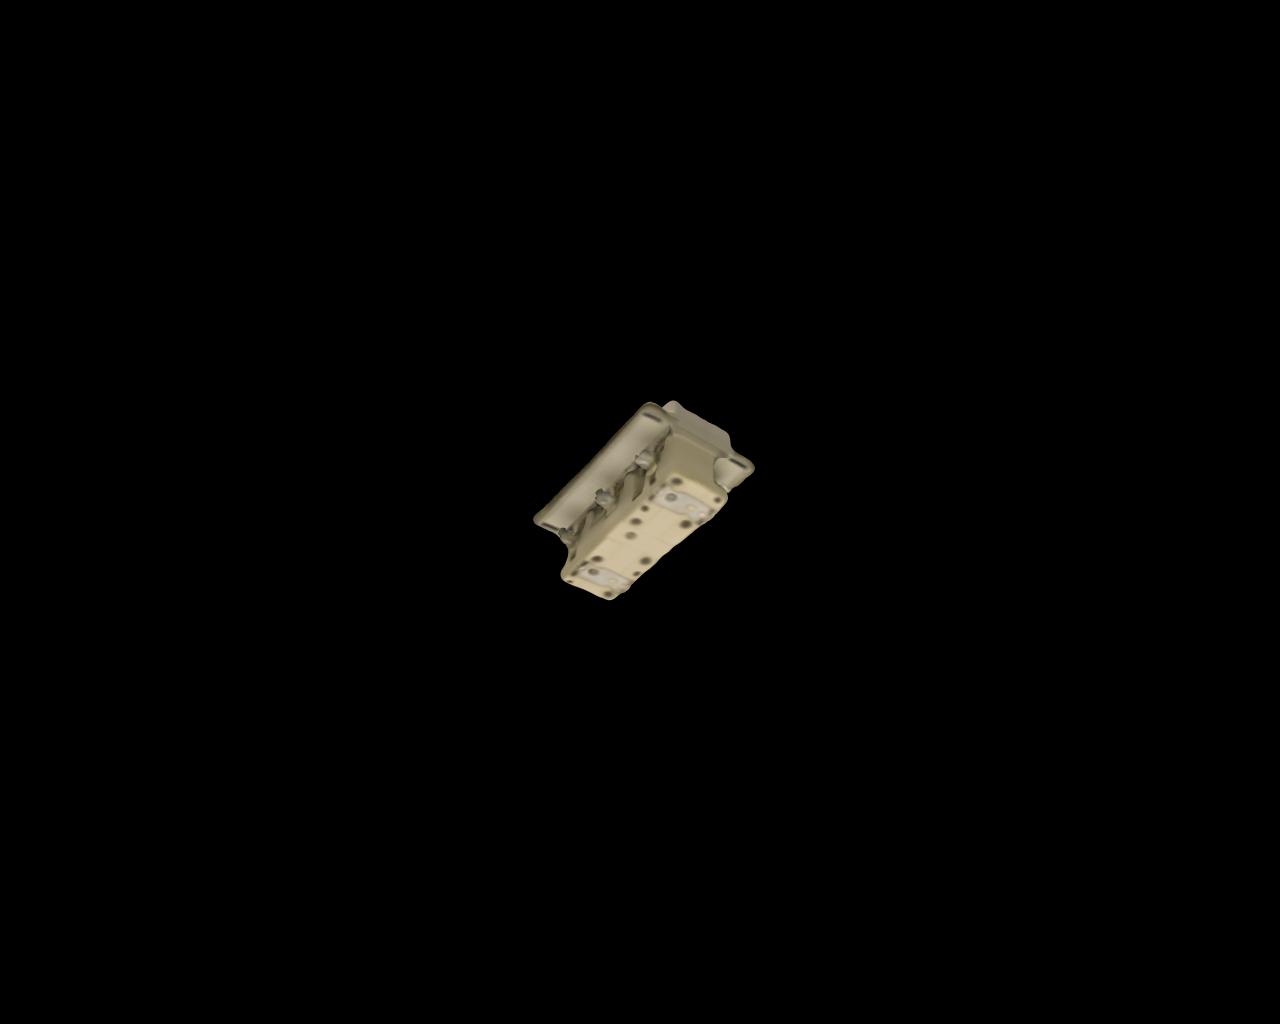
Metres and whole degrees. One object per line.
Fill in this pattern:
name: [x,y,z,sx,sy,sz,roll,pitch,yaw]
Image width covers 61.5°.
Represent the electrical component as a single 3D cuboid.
electrical component: [0.001,-0.003,0.650,0.079,0.063,0.121,27,-49,-26]
